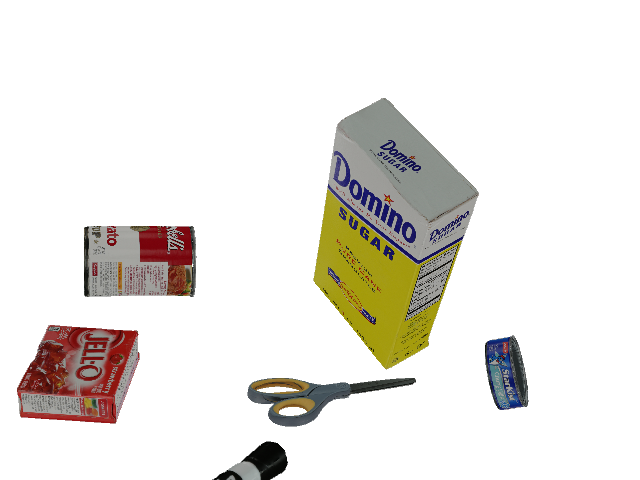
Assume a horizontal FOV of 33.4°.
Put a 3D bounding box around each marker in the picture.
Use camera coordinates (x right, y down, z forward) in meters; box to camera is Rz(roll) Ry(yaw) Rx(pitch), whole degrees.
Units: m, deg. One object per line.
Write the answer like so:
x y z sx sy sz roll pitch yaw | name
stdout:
-0.054 0.130 0.528 0.020 0.020 0.120 0 15 33 | marker

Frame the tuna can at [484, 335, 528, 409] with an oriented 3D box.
0.222 0.158 1.274 0.034 0.086 0.086 -12 -4 17 | tuna can

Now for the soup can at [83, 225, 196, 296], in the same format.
-0.171 0.020 1.007 0.102 0.068 0.068 0 0 -12 | soup can

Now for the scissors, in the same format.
0.019 0.179 1.203 0.201 0.016 0.096 2 23 -9 | scissors

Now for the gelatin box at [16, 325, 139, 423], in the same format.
-0.184 0.101 0.821 0.073 0.030 0.089 4 30 2 | gelatin box

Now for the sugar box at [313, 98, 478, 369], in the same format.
0.043 0.001 0.699 0.048 0.093 0.176 -30 -28 -22 | sugar box
